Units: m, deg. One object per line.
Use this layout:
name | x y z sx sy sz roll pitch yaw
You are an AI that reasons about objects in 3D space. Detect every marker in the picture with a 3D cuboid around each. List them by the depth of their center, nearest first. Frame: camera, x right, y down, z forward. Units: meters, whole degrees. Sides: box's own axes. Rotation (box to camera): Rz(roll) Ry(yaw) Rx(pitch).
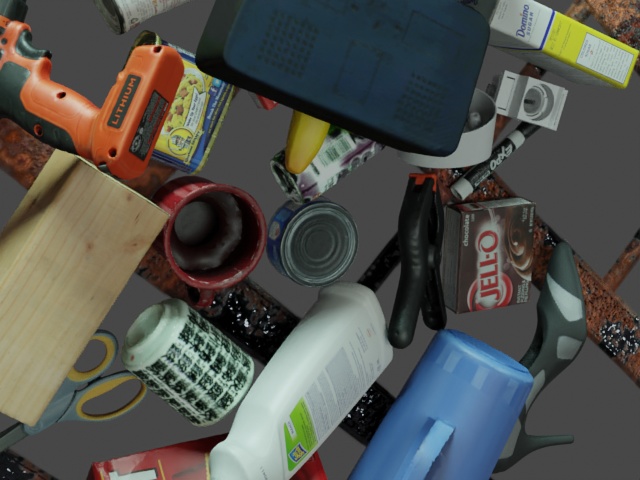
marker | 0.182 -0.087 1.091 0.121 0.020 0.020 -42 117 -10

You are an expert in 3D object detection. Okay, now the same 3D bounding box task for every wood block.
wood block | -0.227 0.035 0.885 0.090 0.091 0.206 34 88 -29

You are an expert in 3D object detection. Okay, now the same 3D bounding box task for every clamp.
clamp | 0.103 0.021 1.059 0.120 0.039 0.171 9 88 -70

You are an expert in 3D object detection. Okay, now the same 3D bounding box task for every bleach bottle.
bleach bottle | -0.027 0.148 0.965 0.250 0.068 0.102 -45 127 -40

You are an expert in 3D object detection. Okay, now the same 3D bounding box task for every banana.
banana | -0.014 -0.159 0.931 0.069 0.037 0.198 -14 105 -20

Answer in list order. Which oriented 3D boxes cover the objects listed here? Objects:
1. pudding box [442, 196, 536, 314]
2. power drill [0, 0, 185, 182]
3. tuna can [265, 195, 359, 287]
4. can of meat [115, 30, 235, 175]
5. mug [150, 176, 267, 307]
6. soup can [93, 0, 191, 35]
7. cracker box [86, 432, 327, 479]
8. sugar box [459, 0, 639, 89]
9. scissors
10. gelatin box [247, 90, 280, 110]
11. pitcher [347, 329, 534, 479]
pudding box | 0.173 0.015 1.102 0.089 0.039 0.113 -8 106 -24
power drill | -0.203 -0.136 0.819 0.188 0.057 0.184 19 87 15
tuna can | -0.007 0.001 1.014 0.086 0.034 0.086 -7 107 -25
can of meat | -0.129 -0.115 0.913 0.083 0.058 0.102 22 94 -31
mug | -0.105 0.001 0.940 0.093 0.082 0.117 -5 105 -25
soup can | -0.135 -0.219 0.876 0.102 0.069 0.068 -30 114 -16
cracker box | -0.090 0.264 0.970 0.213 0.164 0.072 -8 151 -24
sugar box | 0.212 -0.198 1.035 0.176 0.093 0.048 19 94 -29
scissors | -0.251 0.142 0.944 0.201 0.016 0.096 -15 108 -22
gelatin box | -0.036 -0.172 0.958 0.089 0.030 0.073 -39 115 -14
pitcher | 0.109 0.215 1.052 0.144 0.149 0.243 25 95 -30
